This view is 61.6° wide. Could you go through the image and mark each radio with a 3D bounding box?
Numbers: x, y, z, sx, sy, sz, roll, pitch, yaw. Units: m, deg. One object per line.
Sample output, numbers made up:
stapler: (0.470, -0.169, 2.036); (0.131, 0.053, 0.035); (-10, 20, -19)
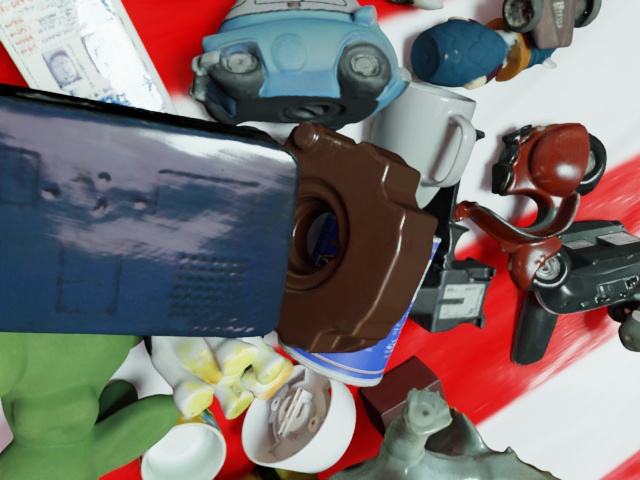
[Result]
radio: (-0.131, -0.015, 0.320); (0.229, 0.073, 0.131); (5, 107, -22)

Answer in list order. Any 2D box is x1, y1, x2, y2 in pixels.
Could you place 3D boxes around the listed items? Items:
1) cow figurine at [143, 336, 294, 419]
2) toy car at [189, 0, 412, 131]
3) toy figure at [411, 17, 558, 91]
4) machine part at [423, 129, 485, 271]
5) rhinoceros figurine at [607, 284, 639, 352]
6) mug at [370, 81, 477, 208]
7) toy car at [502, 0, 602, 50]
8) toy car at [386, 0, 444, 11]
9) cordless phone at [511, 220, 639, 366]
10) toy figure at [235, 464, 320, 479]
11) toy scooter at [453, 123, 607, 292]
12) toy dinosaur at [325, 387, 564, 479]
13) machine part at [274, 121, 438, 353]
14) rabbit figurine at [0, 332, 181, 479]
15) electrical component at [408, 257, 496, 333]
cow figurine: (-0.082, 0.092, 0.448); (0.068, 0.098, 0.167); (-45, 157, -4)
toy car: (-0.018, -0.144, 0.411); (0.162, 0.109, 0.103); (-1, 84, -13)
toy figure: (0.157, -0.177, 0.499); (0.154, 0.058, 0.064); (-14, 118, -26)
machine part: (0.121, -0.042, 0.519); (0.039, 0.084, 0.138); (15, 90, -13)
rhinoceros figurine: (0.432, 0.063, 0.675); (0.190, 0.112, 0.073); (-41, 121, -17)
mug: (0.091, -0.078, 0.476); (0.081, 0.110, 0.107); (-3, 120, -34)
toy car: (0.195, -0.270, 0.466); (0.089, 0.053, 0.202); (-12, 93, -26)
toy car: (0.037, -0.254, 0.409); (0.201, 0.056, 0.073); (24, 95, -37)
cordless phone: (0.305, 0.072, 0.648); (0.146, 0.089, 0.184); (-8, 121, -24)
toy figure: (-0.081, 0.272, 0.517); (0.180, 0.082, 0.089); (-12, 113, -19)
toy scooter: (0.208, -0.045, 0.554); (0.135, 0.075, 0.183); (18, 87, -4)
toy dinosaur: (0.024, 0.252, 0.458); (0.405, 0.131, 0.192); (-23, 145, -12)
machine part: (-0.001, -0.001, 0.416); (0.056, 0.180, 0.179); (10, 103, -54)
rabbit figurine: (-0.196, 0.127, 0.398); (0.159, 0.121, 0.170); (9, 88, -49)
electrical component: (0.122, 0.057, 0.561); (0.119, 0.048, 0.074); (-2, 107, -24)
